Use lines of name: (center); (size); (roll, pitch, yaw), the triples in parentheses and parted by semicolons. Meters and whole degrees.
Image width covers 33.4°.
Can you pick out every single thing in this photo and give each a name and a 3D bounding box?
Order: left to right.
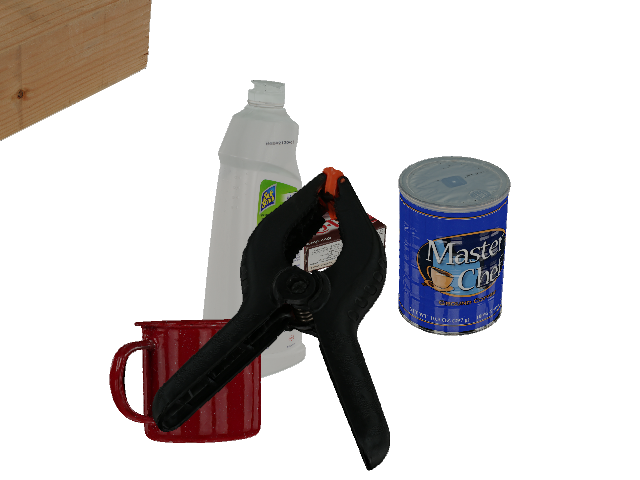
wood block: (-0.248, -0.167, 0.913); (0.090, 0.091, 0.205); (30, 42, 21)
mug: (-0.092, 0.096, 0.738); (0.117, 0.081, 0.093); (2, -5, -42)
bleach bottle: (-0.050, -0.011, 0.921); (0.068, 0.251, 0.102); (14, 16, 32)
clamp: (-0.001, 0.040, 0.558); (0.120, 0.171, 0.039); (19, -27, 12)
pudding box: (0.007, -0.007, 1.250); (0.113, 0.039, 0.090); (-18, 31, -28)
coffee can: (0.125, 0.004, 1.017); (0.103, 0.140, 0.103); (-2, 30, 1)
